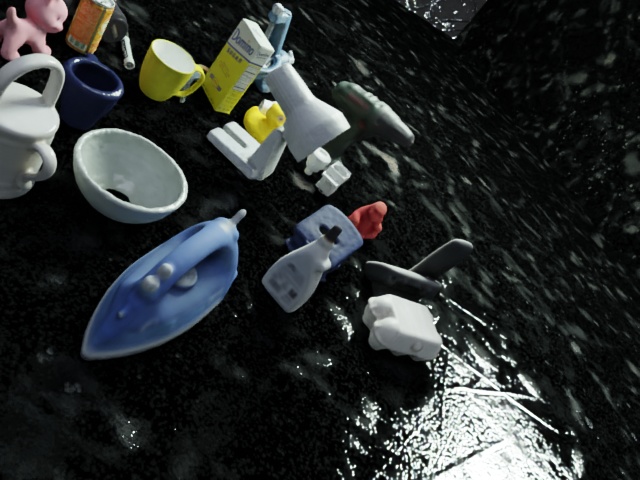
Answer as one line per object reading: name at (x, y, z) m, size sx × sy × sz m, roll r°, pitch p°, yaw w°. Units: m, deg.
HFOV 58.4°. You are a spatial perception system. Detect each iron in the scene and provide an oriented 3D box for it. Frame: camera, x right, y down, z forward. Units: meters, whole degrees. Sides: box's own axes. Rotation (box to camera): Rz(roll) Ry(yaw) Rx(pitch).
iron at (-0.184, 0.046, 0.729) m, size 0.118 × 0.141 × 0.259 m, roll 42°, pitch 32°, yaw 0°

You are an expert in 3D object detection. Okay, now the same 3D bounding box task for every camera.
camera at (-0.434, -0.451, 1.089) m, size 0.136 × 0.100 × 0.144 m, roll 53°, pitch 33°, yaw 16°

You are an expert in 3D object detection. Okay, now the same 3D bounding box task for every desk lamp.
desk lamp at (-0.075, -0.212, 1.088) m, size 0.203 × 0.213 × 0.118 m, roll 42°, pitch 32°, yaw 0°

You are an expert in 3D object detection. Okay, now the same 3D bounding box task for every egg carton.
egg carton at (0.148, 0.160, 1.024) m, size 0.151 × 0.069 × 0.107 m, roll 20°, pitch 38°, yaw -32°

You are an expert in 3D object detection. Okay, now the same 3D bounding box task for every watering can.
watering can at (-0.382, -0.155, 0.702) m, size 0.173 × 0.193 × 0.101 m, roll 36°, pitch 32°, yaw -10°

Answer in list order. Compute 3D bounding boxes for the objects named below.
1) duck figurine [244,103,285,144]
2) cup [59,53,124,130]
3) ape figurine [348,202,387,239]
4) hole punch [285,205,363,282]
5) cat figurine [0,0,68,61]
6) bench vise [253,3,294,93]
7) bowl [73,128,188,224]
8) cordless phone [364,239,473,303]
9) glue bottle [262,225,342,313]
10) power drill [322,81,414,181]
duck figurine at (-0.107, -0.255, 1.226) m, size 0.104 × 0.086 × 0.078 m, roll 46°, pitch 32°, yaw 5°
cup at (-0.371, -0.231, 0.900) m, size 0.092 × 0.094 × 0.117 m, roll 12°, pitch 42°, yaw -39°
ape figurine at (0.102, -0.045, 1.197) m, size 0.078 × 0.092 × 0.076 m, roll 33°, pitch 33°, yaw -15°
hole punch at (0.010, 0.004, 1.039) m, size 0.108 × 0.091 × 0.101 m, roll 48°, pitch 32°, yaw 9°
cat figurine at (-0.465, -0.362, 0.932) m, size 0.067 × 0.117 × 0.128 m, roll 41°, pitch 32°, yaw -2°
bench vise at (-0.123, -0.447, 1.310) m, size 0.121 × 0.219 × 0.208 m, roll 40°, pitch 32°, yaw -3°
bowl at (-0.283, -0.080, 0.834) m, size 0.168 × 0.074 × 0.167 m, roll 28°, pitch 34°, yaw -21°
cordless phone at (0.189, 0.046, 1.096) m, size 0.148 × 0.184 × 0.094 m, roll 16°, pitch 40°, yaw -35°
glue bottle at (-0.019, 0.036, 0.891) m, size 0.078 × 0.173 × 0.037 m, roll 49°, pitch 32°, yaw 11°
power drill at (0.083, -0.234, 1.292) m, size 0.076 × 0.208 × 0.229 m, roll -11°, pitch 59°, yaw -52°
